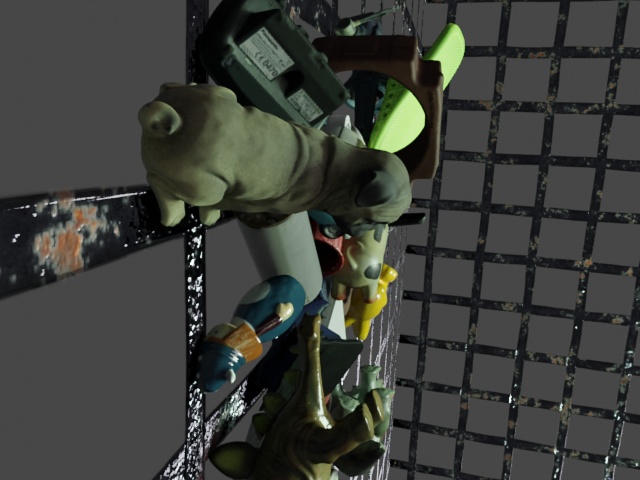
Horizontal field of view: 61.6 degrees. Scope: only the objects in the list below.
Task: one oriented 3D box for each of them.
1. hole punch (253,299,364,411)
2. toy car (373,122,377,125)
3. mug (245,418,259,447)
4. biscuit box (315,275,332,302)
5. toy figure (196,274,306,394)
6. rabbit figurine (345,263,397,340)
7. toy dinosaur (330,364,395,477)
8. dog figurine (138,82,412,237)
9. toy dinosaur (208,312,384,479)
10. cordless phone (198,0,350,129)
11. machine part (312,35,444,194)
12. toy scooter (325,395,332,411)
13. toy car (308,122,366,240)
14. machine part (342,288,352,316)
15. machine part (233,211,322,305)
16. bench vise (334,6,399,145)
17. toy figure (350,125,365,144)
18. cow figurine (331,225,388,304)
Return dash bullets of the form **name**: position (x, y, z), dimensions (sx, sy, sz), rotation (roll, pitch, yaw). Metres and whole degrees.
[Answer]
- **hole punch**: position (-0.025, 0.141, 0.692), dimensions (0.115, 0.092, 0.142), rotation (9, 124, -47)
- **toy car**: position (0.111, -0.189, 1.116), dimensions (0.202, 0.053, 0.089), rotation (-169, -103, -81)
- **mug**: position (-0.051, 0.286, 0.658), dimensions (0.080, 0.110, 0.107), rotation (62, 49, -72)
- **biscuit box**: position (-0.002, -0.002, 0.824), dimensions (0.062, 0.059, 0.202), rotation (71, 29, -58)
- **toy figure**: position (-0.075, 0.092, 0.547), dimensions (0.154, 0.058, 0.064), rotation (-41, 171, -44)
- **rabbit figurine**: position (0.080, 0.116, 1.091), dimensions (0.162, 0.122, 0.173), rotation (-63, -172, 4)
- **toy dinosaur**: position (0.059, 0.331, 0.938), dimensions (0.405, 0.131, 0.192), rotation (-74, 164, -81)
- **dog figurine**: position (-0.026, -0.064, 0.431), dimensions (0.172, 0.191, 0.121), rotation (-6, 101, -74)
- **toy dinosaur**: position (-0.020, 0.312, 0.561), dimensions (0.105, 0.199, 0.471), rotation (29, 57, -65)
- **cordless phone**: position (-0.049, -0.196, 0.544), dimensions (0.146, 0.089, 0.184), rotation (42, 24, -37)
- **machine part**: position (0.058, -0.160, 0.708), dimensions (0.087, 0.201, 0.201), rotation (-73, 162, -48)
- **toy scooter**: position (-0.017, 0.240, 0.829), dimensions (0.135, 0.075, 0.183), rotation (-63, 158, -59)
- **toy car**: position (0.012, -0.081, 0.649), dimensions (0.161, 0.103, 0.109), rotation (44, 42, -20)
- **machine part**: position (0.024, 0.045, 0.959), dimensions (0.179, 0.056, 0.179), rotation (4, 90, -76)
- **machine part**: position (-0.044, 0.007, 0.620), dimensions (0.243, 0.079, 0.079), rotation (79, 21, -52)
- **bench vise**: position (0.085, -0.273, 0.961), dimensions (0.223, 0.129, 0.240), rotation (52, 41, -66)
- **toy figure**: position (0.038, -0.114, 0.902), dimensions (0.180, 0.082, 0.089), rotation (84, 19, -48)
- **cow figurine**: position (0.066, -0.016, 0.804), dimensions (0.127, 0.086, 0.195), rotation (90, 14, -47)
